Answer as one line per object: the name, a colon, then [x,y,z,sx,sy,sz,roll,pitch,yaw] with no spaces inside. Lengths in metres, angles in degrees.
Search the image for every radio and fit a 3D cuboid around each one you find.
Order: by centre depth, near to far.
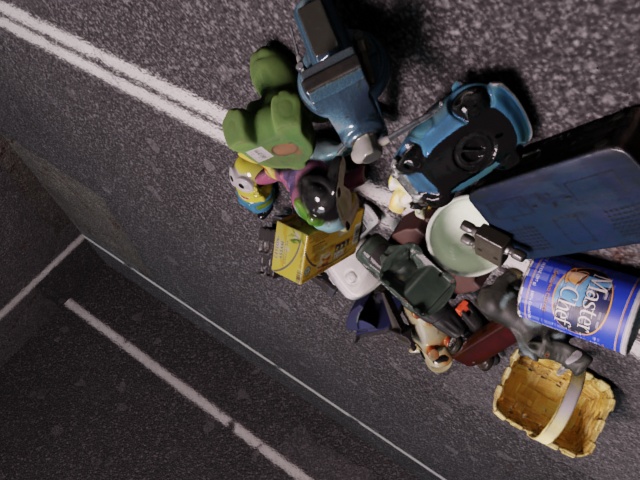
radio: [0.294,-0.054,0.620,0.131,0.073,0.230,45,154,-13]

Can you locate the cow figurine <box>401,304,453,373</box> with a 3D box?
cow figurine: [0.221,0.189,1.101,0.194,0.085,0.127,67,173,-19]

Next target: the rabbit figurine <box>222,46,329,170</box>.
rabbit figurine: [-0.050,-0.199,0.781,0.121,0.170,0.159,-18,157,30]

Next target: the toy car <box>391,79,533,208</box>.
toy car: [0.159,-0.120,0.643,0.109,0.161,0.103,43,-160,-27]

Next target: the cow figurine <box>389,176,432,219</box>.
cow figurine: [0.153,-0.084,0.774,0.098,0.068,0.167,26,155,11]

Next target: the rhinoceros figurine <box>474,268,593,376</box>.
rhinoceros figurine: [0.336,0.130,0.839,0.190,0.112,0.073,38,155,21]

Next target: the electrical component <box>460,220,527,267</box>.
electrical component: [0.228,0.009,0.713,0.094,0.021,0.063,32,163,30]

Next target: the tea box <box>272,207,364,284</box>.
tea box: [-0.002,-0.003,0.929,0.068,0.169,0.098,25,119,30]

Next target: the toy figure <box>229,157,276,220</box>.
toy figure: [-0.133,-0.114,1.101,0.082,0.089,0.180,15,159,13]

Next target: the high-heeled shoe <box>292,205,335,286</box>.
high-heeled shoe: [0.018,-0.003,1.123,0.145,0.086,0.248,-2,126,3]

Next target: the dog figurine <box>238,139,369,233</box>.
dog figurine: [-0.039,-0.102,0.884,0.219,0.191,0.108,3,147,29]

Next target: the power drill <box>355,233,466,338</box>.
power drill: [0.157,0.074,0.848,0.232,0.086,0.207,43,-176,8]

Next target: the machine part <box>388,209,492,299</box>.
machine part: [0.200,0.024,0.908,0.179,0.056,0.179,31,154,17]

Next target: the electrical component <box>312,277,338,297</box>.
electrical component: [0.038,0.089,1.227,0.119,0.075,0.047,32,155,6]

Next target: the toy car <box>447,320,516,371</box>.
toy car: [0.314,0.175,0.975,0.089,0.053,0.202,26,140,-8]

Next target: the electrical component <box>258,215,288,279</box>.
electrical component: [-0.076,0.013,1.176,0.058,0.134,0.115,11,-172,41]

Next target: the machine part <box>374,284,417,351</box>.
machine part: [0.149,0.150,1.063,0.084,0.039,0.138,-145,32,-82]

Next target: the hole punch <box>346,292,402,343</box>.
hole punch: [0.108,0.143,1.161,0.092,0.142,0.116,44,142,-14]

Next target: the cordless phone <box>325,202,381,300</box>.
cordless phone: [0.083,0.017,1.021,0.146,0.089,0.184,55,141,9]

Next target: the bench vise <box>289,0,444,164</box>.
bench vise: [0.045,-0.174,0.661,0.224,0.129,0.240,59,-170,22]
